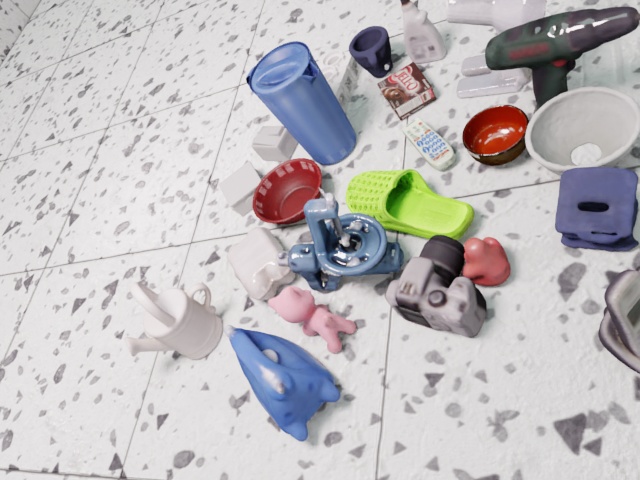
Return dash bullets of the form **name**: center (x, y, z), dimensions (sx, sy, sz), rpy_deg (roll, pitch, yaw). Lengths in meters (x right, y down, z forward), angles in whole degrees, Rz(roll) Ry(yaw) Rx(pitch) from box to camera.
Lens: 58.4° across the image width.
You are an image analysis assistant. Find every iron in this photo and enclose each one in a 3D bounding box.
- **iron**: center (-0.091, 0.199, 0.927), dimensions (0.119, 0.142, 0.257), rpy_deg (-50, 47, -7)

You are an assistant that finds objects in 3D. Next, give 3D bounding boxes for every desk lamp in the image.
- **desk lamp**: center (0.320, -0.368, 1.021), dimensions (0.202, 0.214, 0.118), rpy_deg (-1, 59, 32)

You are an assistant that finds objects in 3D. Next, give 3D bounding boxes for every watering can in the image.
- **watering can**: center (-0.278, 0.145, 1.047), dimensions (0.100, 0.195, 0.173), rpy_deg (14, 67, 38)

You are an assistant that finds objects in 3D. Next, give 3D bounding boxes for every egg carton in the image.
- **egg carton**: center (-0.115, 0.044, 1.102), dimensions (0.107, 0.070, 0.150), rpy_deg (-41, 46, 0)

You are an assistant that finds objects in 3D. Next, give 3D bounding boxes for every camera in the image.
- **camera**: center (0.184, 0.060, 0.880), dimensions (0.142, 0.101, 0.137), rpy_deg (13, 66, 38)

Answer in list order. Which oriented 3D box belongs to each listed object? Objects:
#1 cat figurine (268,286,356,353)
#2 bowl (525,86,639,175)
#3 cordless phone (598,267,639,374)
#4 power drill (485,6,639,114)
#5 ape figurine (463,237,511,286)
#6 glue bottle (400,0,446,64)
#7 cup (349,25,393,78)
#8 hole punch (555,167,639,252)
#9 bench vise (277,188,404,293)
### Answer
- **cat figurine**: center (-0.020, 0.121, 0.954), dimensions (0.127, 0.118, 0.067), rpy_deg (22, 73, 41)
- **bowl**: center (0.417, -0.158, 0.905), dimensions (0.167, 0.075, 0.167), rpy_deg (-16, 51, 22)
- **cordless phone**: center (0.397, 0.069, 0.681), dimensions (0.093, 0.186, 0.148), rpy_deg (31, 78, 42)
- **power drill**: center (0.389, -0.274, 0.914), dimensions (0.228, 0.209, 0.076), rpy_deg (8, 63, 36)
- **ape figurine**: center (0.247, 0.027, 0.870), dimensions (0.078, 0.092, 0.076), rpy_deg (-40, 46, 2)
- **glue bottle**: center (0.198, -0.440, 1.177), dimensions (0.077, 0.174, 0.037), rpy_deg (1, 60, 33)
- **cup**: center (0.123, -0.394, 1.246), dimensions (0.091, 0.095, 0.117), rpy_deg (-23, 49, 17)
- **hole punch**: center (0.400, -0.044, 0.825), dimensions (0.108, 0.091, 0.101), rpy_deg (5, 62, 35)
- **bench vise**: center (0.011, 0.012, 0.941), dimensions (0.207, 0.220, 0.121), rpy_deg (-27, 48, 14)
